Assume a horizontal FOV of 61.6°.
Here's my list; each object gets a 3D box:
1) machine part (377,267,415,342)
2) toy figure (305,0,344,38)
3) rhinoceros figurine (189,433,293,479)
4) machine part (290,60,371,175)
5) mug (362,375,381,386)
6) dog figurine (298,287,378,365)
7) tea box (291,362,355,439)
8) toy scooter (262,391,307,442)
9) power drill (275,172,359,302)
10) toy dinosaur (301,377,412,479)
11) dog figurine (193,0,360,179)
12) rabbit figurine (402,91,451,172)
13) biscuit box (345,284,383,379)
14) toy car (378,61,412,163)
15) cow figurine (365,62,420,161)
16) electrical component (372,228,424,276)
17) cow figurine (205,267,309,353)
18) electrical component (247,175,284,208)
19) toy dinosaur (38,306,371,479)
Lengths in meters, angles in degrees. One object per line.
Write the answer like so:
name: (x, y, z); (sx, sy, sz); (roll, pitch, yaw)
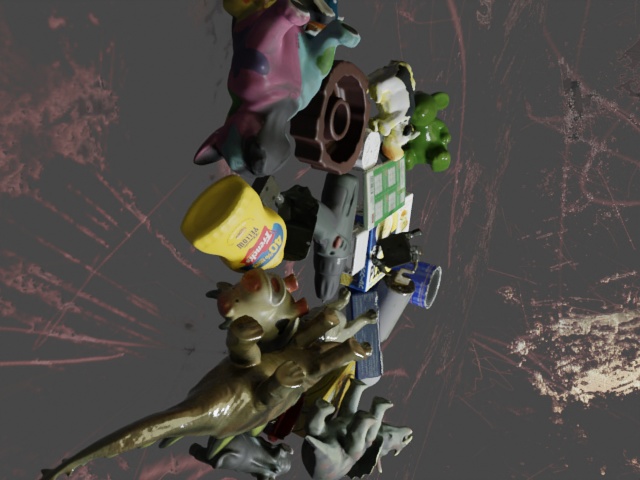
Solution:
machine part: (0.147, 0.151, 1.211); (0.079, 0.079, 0.243); (-41, 159, -48)
toy figure: (-0.017, -0.263, 0.718); (0.064, 0.058, 0.154); (57, 49, -65)
rhinoceros figurine: (-0.109, 0.318, 0.812); (0.190, 0.112, 0.073); (49, 59, -51)
machine part: (0.018, -0.189, 0.831); (0.179, 0.056, 0.179); (-39, 137, -50)
mug: (0.084, 0.276, 1.227); (0.109, 0.081, 0.107); (-32, 125, -32)
dog figurine: (-0.005, 0.189, 0.986); (0.190, 0.121, 0.172); (-17, 122, -42)
tea box: (0.004, 0.304, 1.077); (0.169, 0.068, 0.098); (-40, 141, -50)
toy scooter: (-0.073, 0.274, 0.904); (0.135, 0.075, 0.183); (-68, 158, -11)
power drill: (-0.002, -0.003, 0.875); (0.207, 0.086, 0.232); (6, 98, -60)
toy dinosaur: (0.037, 0.376, 0.987); (0.404, 0.131, 0.192); (8, 100, -58)
dog figurine: (-0.072, -0.178, 0.609); (0.108, 0.192, 0.219); (4, 132, -47)
rabbit figurine: (0.227, -0.249, 1.140); (0.170, 0.121, 0.159); (68, 38, -56)
biscuit box: (0.092, 0.189, 1.134); (0.059, 0.063, 0.202); (-129, -147, -70)
toy car: (0.141, -0.245, 1.048); (0.073, 0.056, 0.201); (-51, 148, -50)
cow figurine: (0.136, -0.228, 0.964); (0.098, 0.068, 0.167); (-31, 128, -11)
electrical component: (0.149, 0.025, 1.024); (0.045, 0.102, 0.078); (-6, 83, -66)
cow figurine: (-0.083, 0.102, 0.753); (0.127, 0.085, 0.194); (-21, 149, -15)
electrical component: (-0.080, -0.062, 0.747); (0.063, 0.021, 0.094); (-65, 152, -17)
toy dinosaur: (-0.097, 0.192, 0.676); (0.471, 0.105, 0.198); (-1, 135, -46)
